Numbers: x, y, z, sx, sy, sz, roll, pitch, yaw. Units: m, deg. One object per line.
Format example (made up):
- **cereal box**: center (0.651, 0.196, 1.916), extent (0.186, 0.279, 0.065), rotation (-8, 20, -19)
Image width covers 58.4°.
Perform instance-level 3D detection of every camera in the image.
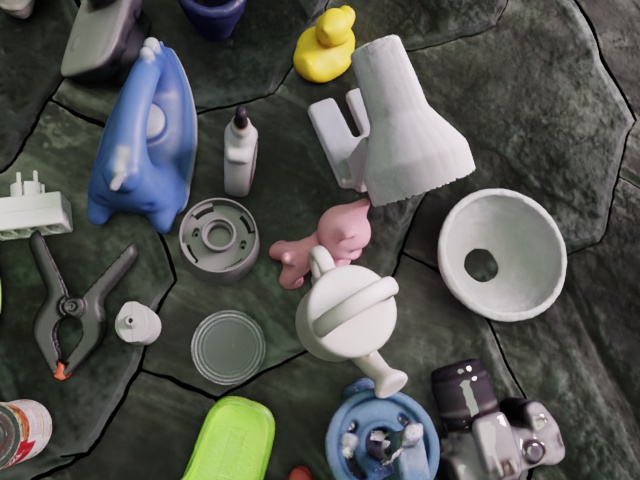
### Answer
- **camera**: center (0.196, 0.207, 0.669), extent (0.143, 0.100, 0.137), rotation (-14, 79, -11)

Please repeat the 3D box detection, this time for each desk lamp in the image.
- **desk lamp**: center (0.073, -0.124, 0.671), extent (0.118, 0.213, 0.203), rotation (-23, 81, -13)

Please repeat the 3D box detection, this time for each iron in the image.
- **iron**: center (-0.206, -0.145, 0.672), extent (0.118, 0.141, 0.258), rotation (7, 76, -6)

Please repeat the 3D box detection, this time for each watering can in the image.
- **watering can**: center (0.037, 0.085, 0.626), extent (0.173, 0.194, 0.101), rotation (41, 74, 3)

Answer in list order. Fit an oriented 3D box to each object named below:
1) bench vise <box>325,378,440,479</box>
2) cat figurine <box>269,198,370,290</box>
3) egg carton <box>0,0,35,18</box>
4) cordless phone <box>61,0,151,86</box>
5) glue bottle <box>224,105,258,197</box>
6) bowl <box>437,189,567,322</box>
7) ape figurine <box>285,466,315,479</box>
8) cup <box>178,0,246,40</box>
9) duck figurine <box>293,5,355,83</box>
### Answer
- **bench vise**: center (0.083, 0.245, 0.581), extent (0.121, 0.219, 0.207), rotation (-23, 81, -13)
- **cat figurine**: center (0.006, 0.002, 0.680), extent (0.128, 0.117, 0.067), rotation (-24, 81, -13)
- **egg carton**: center (-0.379, -0.364, 0.735), extent (0.107, 0.069, 0.150), rotation (35, 74, 1)
- **cordless phone**: center (-0.266, -0.278, 0.672), extent (0.094, 0.185, 0.147), rotation (9, 75, -6)
- **glue bottle**: center (-0.092, -0.110, 0.664), extent (0.037, 0.173, 0.078), rotation (7, 76, -6)
- **bowl**: center (0.219, 0.024, 0.730), extent (0.167, 0.074, 0.167), rotation (2, 76, -8)
- **ape figurine**: center (-0.012, 0.288, 0.622), extent (0.076, 0.092, 0.078), rotation (-18, 80, -12)
- **cup**: center (-0.143, -0.318, 0.747), extent (0.092, 0.095, 0.118), rotation (-12, 78, -11)
- **duck figurine**: center (0.010, -0.267, 0.762), extent (0.077, 0.086, 0.105), rotation (39, 74, 2)
